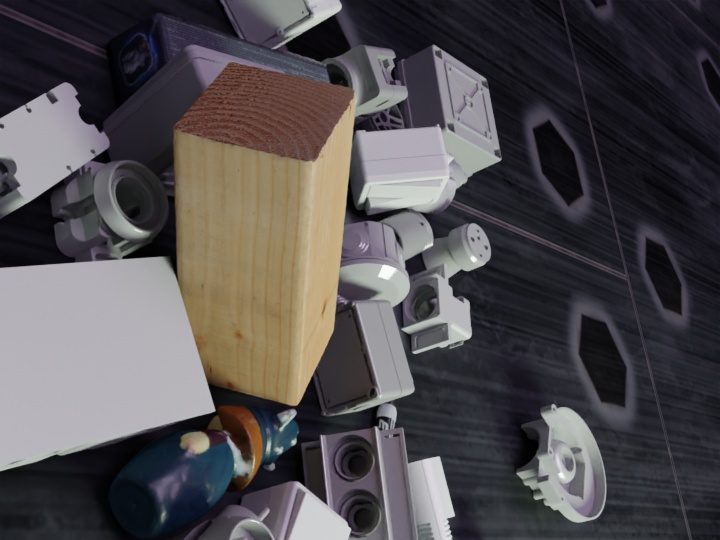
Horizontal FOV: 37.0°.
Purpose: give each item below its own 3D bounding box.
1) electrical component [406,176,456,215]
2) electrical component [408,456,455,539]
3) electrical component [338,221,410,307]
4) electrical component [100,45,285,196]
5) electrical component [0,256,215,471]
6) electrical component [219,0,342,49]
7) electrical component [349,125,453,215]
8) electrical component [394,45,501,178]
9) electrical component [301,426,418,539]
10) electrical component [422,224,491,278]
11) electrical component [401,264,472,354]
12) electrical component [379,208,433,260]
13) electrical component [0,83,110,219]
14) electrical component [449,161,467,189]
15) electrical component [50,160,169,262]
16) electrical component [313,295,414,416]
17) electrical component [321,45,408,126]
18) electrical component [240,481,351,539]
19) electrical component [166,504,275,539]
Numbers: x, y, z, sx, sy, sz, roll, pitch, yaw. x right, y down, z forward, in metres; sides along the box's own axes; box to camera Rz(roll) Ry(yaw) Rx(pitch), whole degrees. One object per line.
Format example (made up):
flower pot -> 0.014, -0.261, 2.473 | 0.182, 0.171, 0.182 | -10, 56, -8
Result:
electrical component -> 0.064, -0.079, 1.072 | 0.081, 0.043, 0.043 | 10, 63, -52
electrical component -> 0.056, 0.200, 0.897 | 0.043, 0.043, 0.081 | 4, 68, -53
electrical component -> 0.000, 0.000, 0.906 | 0.080, 0.080, 0.051 | 31, 43, -42
electrical component -> -0.111, -0.102, 0.780 | 0.109, 0.109, 0.056 | 4, 58, -53
electrical component -> -0.184, 0.056, 0.635 | 0.186, 0.060, 0.105 | -6, 76, -55
electrical component -> -0.063, -0.238, 0.941 | 0.061, 0.096, 0.061 | 62, 33, -7
electrical component -> 0.041, -0.091, 0.992 | 0.096, 0.061, 0.061 | -6, 71, -11
electrical component -> 0.095, -0.168, 1.155 | 0.109, 0.056, 0.108 | 20, 56, -48
electrical component -> 0.003, 0.187, 0.808 | 0.063, 0.079, 0.121 | 63, 18, -67
electrical component -> 0.096, -0.018, 1.069 | 0.045, 0.055, 0.045 | 32, 47, -41
electrical component -> 0.073, 0.041, 1.016 | 0.064, 0.042, 0.081 | 32, 48, -43
electrical component -> 0.040, -0.032, 1.011 | 0.081, 0.043, 0.043 | -26, 92, -57
electrical component -> -0.212, -0.071, 0.675 | 0.050, 0.056, 0.089 | 58, 35, -14
electrical component -> 0.094, -0.099, 1.132 | 0.061, 0.035, 0.035 | 2, 70, -56
electrical component -> -0.166, -0.039, 0.719 | 0.058, 0.057, 0.078 | 9, 64, -52
electrical component -> -0.002, 0.065, 0.879 | 0.061, 0.062, 0.096 | 1, 71, -54
electrical component -> -0.013, -0.162, 0.972 | 0.056, 0.089, 0.050 | -9, 79, -56
electrical component -> -0.051, 0.201, 0.732 | 0.061, 0.061, 0.096 | 46, 39, -29
electrical component -> -0.085, 0.176, 0.685 | 0.043, 0.077, 0.079 | 61, 35, -9
